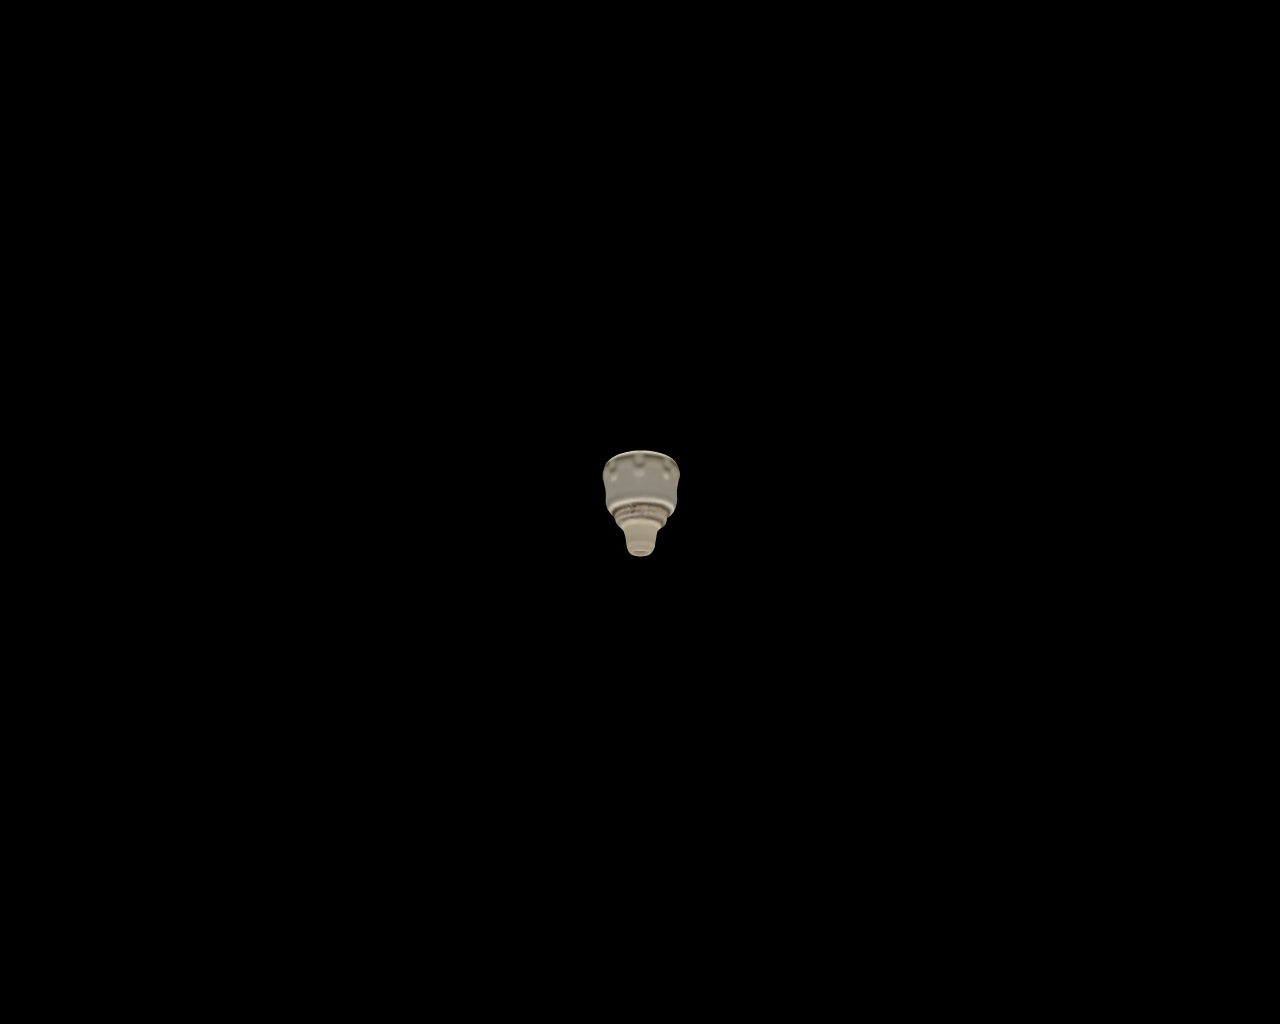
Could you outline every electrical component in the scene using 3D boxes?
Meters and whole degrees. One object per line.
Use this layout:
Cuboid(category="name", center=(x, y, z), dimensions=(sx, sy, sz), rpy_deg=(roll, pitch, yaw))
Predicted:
Cuboid(category="electrical component", center=(0.001, -0.003, 0.650), dimensions=(0.048, 0.062, 0.048), rpy_deg=(0, -23, 0))
